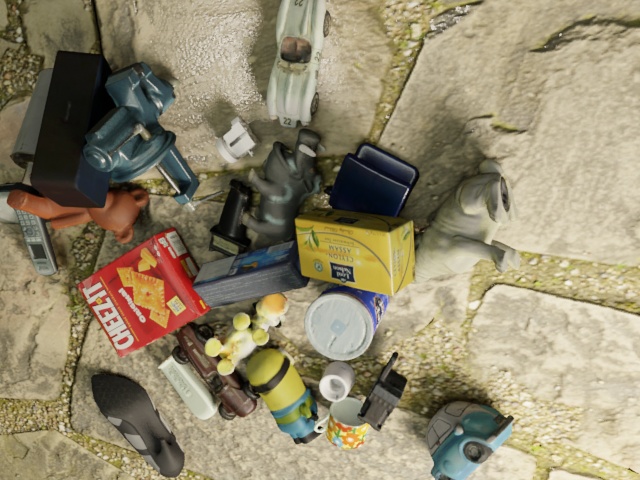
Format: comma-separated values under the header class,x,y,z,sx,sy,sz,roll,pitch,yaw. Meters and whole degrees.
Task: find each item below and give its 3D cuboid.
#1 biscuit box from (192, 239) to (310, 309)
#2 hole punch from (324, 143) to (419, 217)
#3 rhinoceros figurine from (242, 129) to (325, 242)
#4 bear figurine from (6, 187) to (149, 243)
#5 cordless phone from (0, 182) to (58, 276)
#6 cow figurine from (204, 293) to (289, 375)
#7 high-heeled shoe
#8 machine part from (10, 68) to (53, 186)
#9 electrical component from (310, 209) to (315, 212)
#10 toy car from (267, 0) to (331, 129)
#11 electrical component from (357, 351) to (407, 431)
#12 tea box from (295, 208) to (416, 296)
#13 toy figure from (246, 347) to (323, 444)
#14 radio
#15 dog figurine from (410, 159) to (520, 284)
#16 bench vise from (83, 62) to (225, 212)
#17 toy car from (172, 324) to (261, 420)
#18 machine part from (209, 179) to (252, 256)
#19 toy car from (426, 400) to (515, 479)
class,x,y,z,sx,sy,sz,roll,pitch,yaw
biscuit box,-0.112,0.058,0.895,0.203,0.059,0.062,-14,128,26
hole punch,0.077,-0.073,0.812,0.142,0.092,0.115,27,113,6
rhinoceros figurine,-0.054,-0.086,0.855,0.112,0.073,0.190,24,109,12
bear figurine,-0.417,-0.070,0.945,0.196,0.131,0.120,13,72,21
cordless phone,-0.571,-0.020,1.031,0.147,0.089,0.184,-3,106,17
cow figurine,-0.115,0.153,0.931,0.167,0.098,0.068,-42,83,3
high-heeled shoe,-0.366,0.373,1.082,0.249,0.086,0.145,34,142,25
machine part,-0.457,-0.199,0.907,0.079,0.079,0.243,-2,67,18
electrical component,-0.002,-0.003,0.886,0.063,0.021,0.094,-26,95,22
toy car,-0.034,-0.271,0.813,0.074,0.056,0.201,14,106,14
electrical component,0.112,0.244,0.883,0.048,0.075,0.119,31,107,10
tea box,0.050,0.013,0.788,0.170,0.068,0.098,8,113,39
toy figure,-0.060,0.270,0.934,0.082,0.089,0.180,-25,93,12
radio,-0.381,-0.170,0.861,0.073,0.131,0.229,5,74,-2
dog figurine,0.181,-0.020,0.788,0.191,0.121,0.172,-4,78,33
bench vise,-0.266,-0.153,0.873,0.129,0.224,0.240,-15,128,25
toy car,-0.195,0.245,0.992,0.089,0.053,0.202,-41,90,25
machine part,-0.148,-0.033,0.918,0.084,0.039,0.138,22,112,20
toy car,0.225,0.312,0.857,0.103,0.109,0.161,49,126,26
